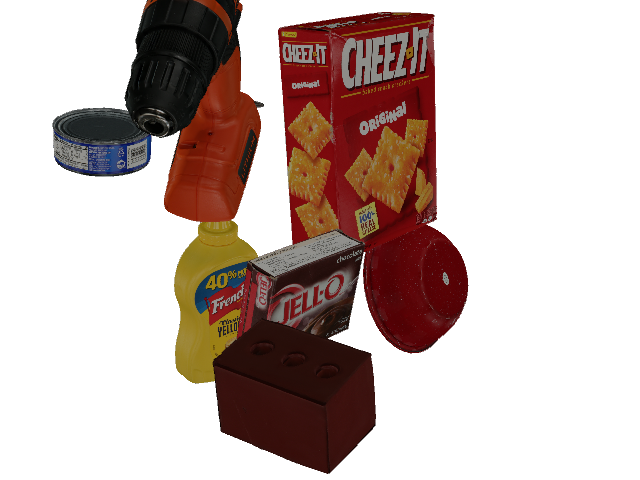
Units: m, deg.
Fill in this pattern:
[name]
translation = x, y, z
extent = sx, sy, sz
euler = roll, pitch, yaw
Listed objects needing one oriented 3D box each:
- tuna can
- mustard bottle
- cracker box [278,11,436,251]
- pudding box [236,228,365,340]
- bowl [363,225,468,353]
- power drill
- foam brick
[tuna can]
translation = -0.192, -0.087, 0.940
extent = 0.086, 0.034, 0.086
euler = 5, 26, -2
[mustard bottle]
translation = -0.107, 0.052, 1.123
extent = 0.096, 0.192, 0.058
euler = -17, 33, -33
[cracker box]
translation = 0.043, -0.104, 1.023
extent = 0.072, 0.214, 0.163
euler = 11, 22, 39
[pudding box]
translation = -0.017, 0.047, 0.902
extent = 0.039, 0.090, 0.113
euler = 31, 35, 31
[bowl]
translation = 0.121, 0.047, 1.218
extent = 0.055, 0.162, 0.161
euler = -11, -7, 41
[power drill]
translation = -0.075, -0.095, 0.676
extent = 0.057, 0.184, 0.188
euler = 10, -35, 4
[foam brick]
translation = -0.014, 0.088, 0.608
extent = 0.078, 0.051, 0.052
euler = 15, 33, 28
